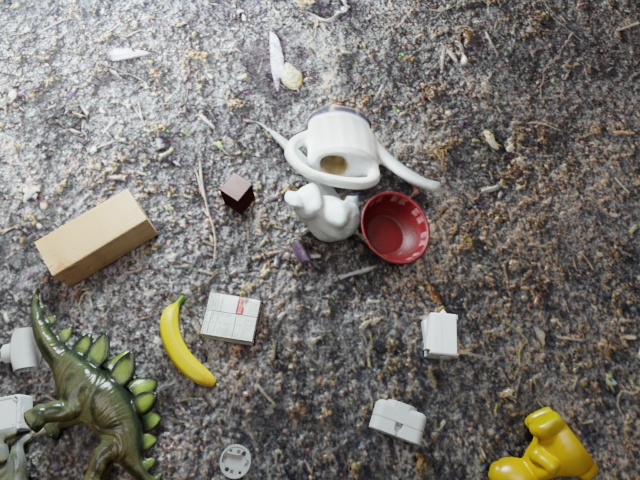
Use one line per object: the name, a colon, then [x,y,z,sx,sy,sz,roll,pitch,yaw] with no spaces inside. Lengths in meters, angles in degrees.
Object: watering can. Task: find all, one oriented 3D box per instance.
watering can: [0.091,-0.194,1.149,0.347,0.101,0.230,6,50,-13]

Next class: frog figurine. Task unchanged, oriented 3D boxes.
frog figurine: [0.003,-0.054,1.068,0.138,0.160,0.122,13,99,38]
